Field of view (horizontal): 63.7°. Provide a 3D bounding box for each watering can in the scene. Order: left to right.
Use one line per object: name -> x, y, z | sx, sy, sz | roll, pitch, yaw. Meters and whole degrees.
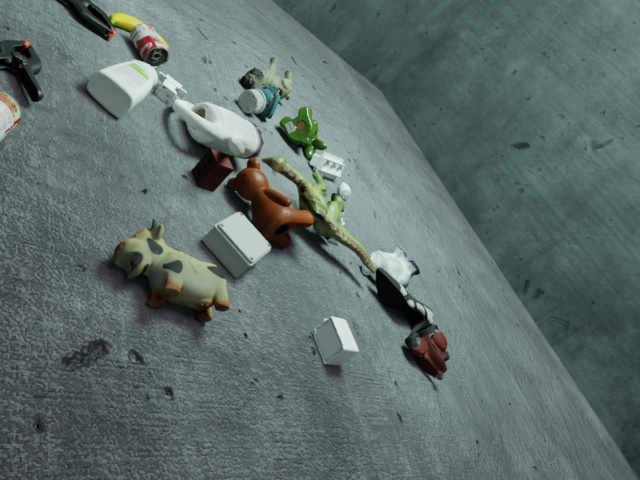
watering can -> -0.225, -0.255, 1.261 | 0.352, 0.103, 0.223 | 39, 15, 37

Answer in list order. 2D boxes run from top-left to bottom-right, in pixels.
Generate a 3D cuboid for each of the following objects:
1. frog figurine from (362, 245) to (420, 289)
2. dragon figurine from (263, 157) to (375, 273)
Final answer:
frog figurine -> 0.195, 0.093, 1.539 | 0.160, 0.120, 0.139 | -14, 68, -24
dragon figurine -> 0.004, -0.067, 1.334 | 0.412, 0.121, 0.243 | 49, 11, 7
